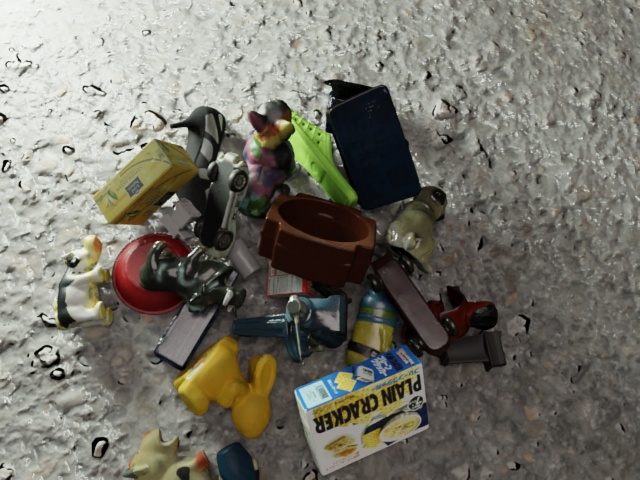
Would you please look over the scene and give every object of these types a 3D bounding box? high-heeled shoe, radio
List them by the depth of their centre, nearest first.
[{"bbox_3d":[0.106,-0.181,1.082,0.131,0.073,0.229,-22,101,0],"label":"radio"},{"bbox_3d":[-0.225,-0.149,1.095,0.145,0.086,0.248,-22,99,-51],"label":"high-heeled shoe"}]

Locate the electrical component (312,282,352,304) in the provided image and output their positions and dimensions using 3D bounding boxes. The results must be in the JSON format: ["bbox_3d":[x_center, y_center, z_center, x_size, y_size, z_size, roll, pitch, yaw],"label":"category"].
[{"bbox_3d":[0.017,0.084,1.026,0.078,0.102,0.045,36,79,-19],"label":"electrical component"}]

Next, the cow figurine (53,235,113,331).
[{"bbox_3d":[-0.435,0.076,0.975,0.098,0.068,0.167,-9,73,-5],"label":"cow figurine"}]

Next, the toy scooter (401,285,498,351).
[{"bbox_3d":[0.240,0.140,1.038,0.184,0.135,0.075,-17,116,4],"label":"toy scooter"}]

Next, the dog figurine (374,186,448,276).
[{"bbox_3d":[0.199,-0.042,1.057,0.121,0.172,0.190,33,77,-9],"label":"dog figurine"}]

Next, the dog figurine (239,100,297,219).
[{"bbox_3d":[-0.102,-0.156,1.019,0.108,0.219,0.191,18,70,1],"label":"dog figurine"}]

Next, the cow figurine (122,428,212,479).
[{"bbox_3d":[-0.239,0.404,0.889,0.127,0.085,0.195,-26,79,-22],"label":"cow figurine"}]

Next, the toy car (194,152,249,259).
[{"bbox_3d":[-0.182,-0.064,1.003,0.074,0.056,0.201,25,106,33],"label":"toy car"}]

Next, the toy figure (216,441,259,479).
[{"bbox_3d":[-0.123,0.422,0.910,0.064,0.058,0.154,-29,81,13],"label":"toy figure"}]

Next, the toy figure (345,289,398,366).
[{"bbox_3d":[0.101,0.166,1.017,0.089,0.082,0.180,4,78,20],"label":"toy figure"}]

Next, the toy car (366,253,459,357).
[{"bbox_3d":[0.162,0.115,0.965,0.089,0.053,0.202,-31,68,-9],"label":"toy car"}]

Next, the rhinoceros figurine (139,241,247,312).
[{"bbox_3d":[-0.221,0.069,0.940,0.190,0.073,0.112,14,68,-1],"label":"rhinoceros figurine"}]

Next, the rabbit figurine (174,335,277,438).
[{"bbox_3d":[-0.149,0.264,0.946,0.162,0.122,0.173,-43,97,-28],"label":"rabbit figurine"}]

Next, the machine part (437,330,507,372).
[{"bbox_3d":[0.298,0.217,1.053,0.139,0.039,0.084,-1,77,-10],"label":"machine part"}]

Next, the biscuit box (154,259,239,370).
[{"bbox_3d":[-0.225,0.136,0.987,0.063,0.059,0.202,29,70,2],"label":"biscuit box"}]

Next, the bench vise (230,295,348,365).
[{"bbox_3d":[-0.059,0.152,0.950,0.241,0.223,0.129,-5,78,18],"label":"bench vise"}]

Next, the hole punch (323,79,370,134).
[{"bbox_3d":[0.070,-0.283,1.166,0.142,0.092,0.116,8,41,-3],"label":"hole punch"}]

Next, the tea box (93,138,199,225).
[{"bbox_3d":[-0.321,-0.103,0.995,0.169,0.098,0.068,-40,78,16],"label":"tea box"}]

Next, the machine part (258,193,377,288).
[{"bbox_3d":[-0.002,-0.003,0.986,0.201,0.201,0.087,17,115,-1],"label":"machine part"}]
